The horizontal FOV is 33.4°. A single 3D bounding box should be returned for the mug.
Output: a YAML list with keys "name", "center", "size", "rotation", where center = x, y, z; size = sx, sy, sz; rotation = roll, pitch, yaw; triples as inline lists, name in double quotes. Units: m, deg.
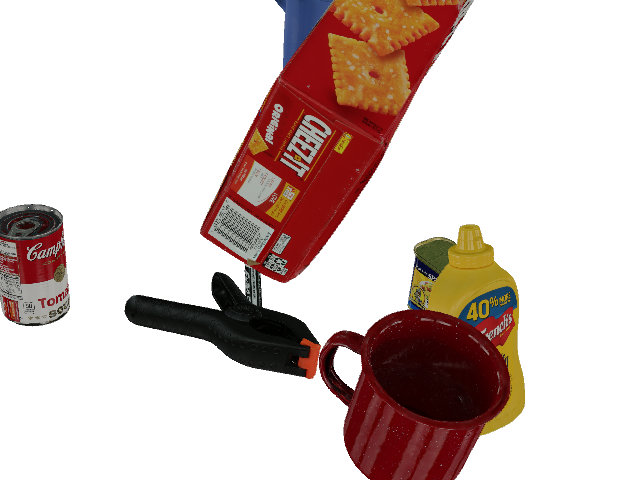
- name: "mug"
  center: [0.050, 0.098, 0.667]
  size: [0.117, 0.082, 0.093]
  rotation: [26, 43, 12]

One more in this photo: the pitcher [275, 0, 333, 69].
- name: "pitcher"
  center: [0.023, -0.192, 1.314]
  size: [0.144, 0.243, 0.149]
  rotation: [-9, 29, -28]

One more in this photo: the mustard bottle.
- name: "mustard bottle"
  center: [0.142, 0.079, 0.979]
  size: [0.096, 0.191, 0.058]
  rotation: [-16, 19, -32]

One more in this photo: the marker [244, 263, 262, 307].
- name: "marker"
  center: [-0.076, 0.042, 1.198]
  size: [0.020, 0.121, 0.020]
  rotation: [0, 32, 0]

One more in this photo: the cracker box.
- name: "cracker box"
  center: [0.024, -0.097, 0.647]
  size: [0.072, 0.213, 0.164]
  rotation: [33, -36, -1]

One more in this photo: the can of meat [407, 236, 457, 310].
- name: "can of meat"
  center: [0.151, 0.059, 1.247]
  size: [0.057, 0.084, 0.102]
  rotation: [-20, 41, -33]

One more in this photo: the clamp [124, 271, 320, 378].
- name: "clamp"
  center: [-0.066, 0.068, 0.904]
  size: [0.172, 0.039, 0.120]
  rotation: [20, 28, 24]

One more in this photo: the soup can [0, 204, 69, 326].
- name: "soup can"
  center: [-0.284, 0.025, 1.050]
  size: [0.068, 0.102, 0.068]
  rotation: [2, 29, -1]
